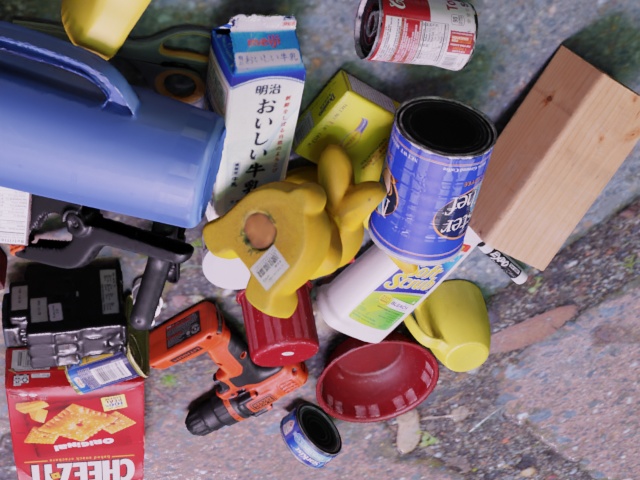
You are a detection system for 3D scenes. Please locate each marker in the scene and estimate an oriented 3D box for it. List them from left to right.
[{"bbox_3d":[0.214,0.018,1.293,0.020,0.020,0.121,-36,130,20],"label":"marker"}]

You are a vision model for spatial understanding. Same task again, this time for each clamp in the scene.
[{"bbox_3d":[-0.235,-0.017,1.099,0.210,0.036,0.164,-28,98,30],"label":"clamp"},{"bbox_3d":[-0.167,0.012,1.139,0.039,0.120,0.172,12,127,-1],"label":"clamp"}]

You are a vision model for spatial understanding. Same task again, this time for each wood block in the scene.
[{"bbox_3d":[0.242,-0.084,1.117,0.090,0.091,0.206,23,109,-30],"label":"wood block"}]

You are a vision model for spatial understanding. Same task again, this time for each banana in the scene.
[{"bbox_3d":[0.034,-0.032,1.169,0.197,0.037,0.070,26,109,-13],"label":"banana"}]

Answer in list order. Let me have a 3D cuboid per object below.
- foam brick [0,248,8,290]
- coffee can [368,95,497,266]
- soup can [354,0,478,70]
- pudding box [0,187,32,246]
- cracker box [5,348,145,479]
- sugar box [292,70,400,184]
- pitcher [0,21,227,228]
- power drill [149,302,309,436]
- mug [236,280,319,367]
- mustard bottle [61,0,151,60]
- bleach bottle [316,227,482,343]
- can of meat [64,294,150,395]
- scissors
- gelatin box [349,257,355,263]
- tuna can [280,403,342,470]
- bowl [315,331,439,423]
[{"bbox_3d":[-0.373,0.018,1.135,0.053,0.051,0.078,-16,135,3],"label":"foam brick"},{"bbox_3d":[0.111,-0.059,1.075,0.102,0.103,0.140,0,131,-13],"label":"coffee can"},{"bbox_3d":[0.092,-0.201,1.022,0.102,0.068,0.069,4,132,-17],"label":"soup can"},{"bbox_3d":[-0.333,-0.052,1.067,0.090,0.039,0.113,4,116,-17],"label":"pudding box"},{"bbox_3d":[-0.302,0.224,1.336,0.164,0.072,0.214,-1,134,-11],"label":"cracker box"},{"bbox_3d":[0.064,-0.100,1.128,0.176,0.048,0.093,25,123,-30],"label":"sugar box"},{"bbox_3d":[-0.211,-0.098,0.954,0.243,0.149,0.145,15,95,-2],"label":"pitcher"},{"bbox_3d":[-0.133,0.166,1.331,0.185,0.057,0.187,-31,134,15],"label":"power drill"},{"bbox_3d":[-0.049,0.103,1.258,0.093,0.081,0.117,-6,156,-13],"label":"mug"},{"bbox_3d":[-0.149,-0.249,0.900,0.058,0.096,0.192,24,124,-30],"label":"mustard bottle"},{"bbox_3d":[0.112,0.014,1.238,0.102,0.068,0.251,25,122,-35],"label":"bleach bottle"},{"bbox_3d":[-0.246,0.122,1.230,0.084,0.102,0.057,-18,134,7],"label":"can of meat"},{"bbox_3d":[-0.188,-0.170,1.023,0.201,0.016,0.096,-2,133,-11],"label":"scissors"},{"bbox_3d":[-0.008,0.001,1.219,0.089,0.030,0.073,-11,135,-1],"label":"gelatin box"},{"bbox_3d":[-0.011,0.262,1.429,0.086,0.086,0.034,30,118,-34],"label":"tuna can"},{"bbox_3d":[0.069,0.165,1.376,0.162,0.055,0.162,-7,134,-7],"label":"bowl"}]
